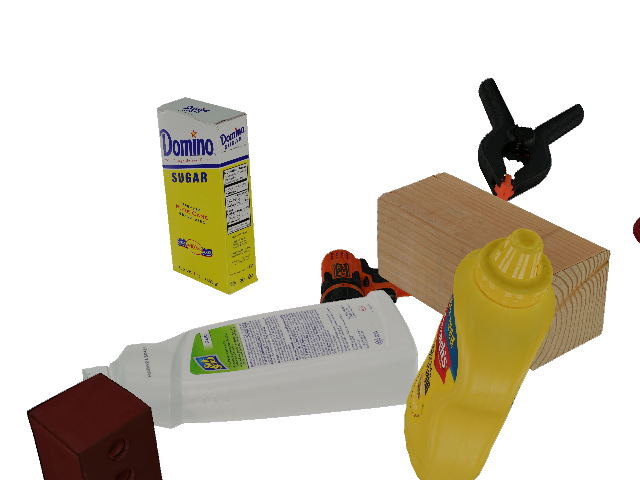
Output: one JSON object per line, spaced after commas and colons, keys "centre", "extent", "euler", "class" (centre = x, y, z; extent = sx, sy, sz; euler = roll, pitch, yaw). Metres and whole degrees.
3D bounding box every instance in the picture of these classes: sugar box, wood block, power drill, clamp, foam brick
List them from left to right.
{"centre": [-0.129, 0.127, 0.620], "extent": [0.051, 0.078, 0.052], "euler": [25, 41, 39], "class": "foam brick"}
{"centre": [-0.110, -0.044, 1.041], "extent": [0.093, 0.176, 0.048], "euler": [19, 34, 41], "class": "sugar box"}
{"centre": [0.093, 0.063, 1.223], "extent": [0.187, 0.057, 0.184], "euler": [-1, 28, -2], "class": "power drill"}
{"centre": [0.150, 0.021, 0.974], "extent": [0.090, 0.090, 0.206], "euler": [-21, 33, -30], "class": "wood block"}
{"centre": [0.209, -0.114, 1.168], "extent": [0.120, 0.039, 0.171], "euler": [21, 49, 17], "class": "clamp"}

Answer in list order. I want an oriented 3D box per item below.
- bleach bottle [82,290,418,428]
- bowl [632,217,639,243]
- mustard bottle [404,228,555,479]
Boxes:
{"centre": [-0.057, 0.096, 0.830], "extent": [0.250, 0.068, 0.103], "euler": [-5, 29, -14], "class": "bleach bottle"}
{"centre": [0.417, 0.018, 1.149], "extent": [0.162, 0.055, 0.162], "euler": [-1, 25, 0], "class": "bowl"}
{"centre": [0.095, 0.062, 0.629], "extent": [0.058, 0.096, 0.192], "euler": [13, -41, 0], "class": "mustard bottle"}
